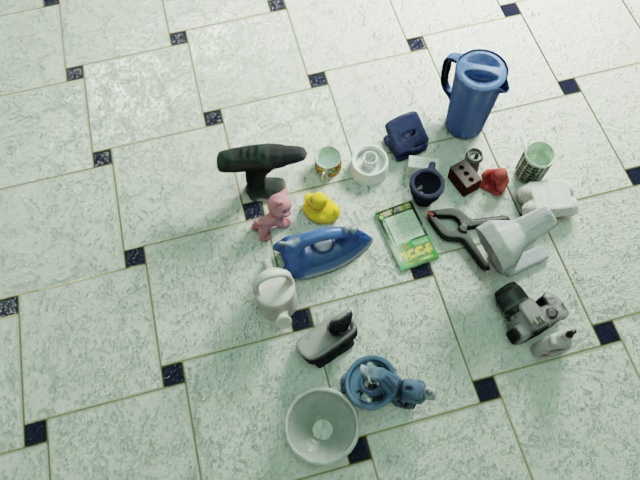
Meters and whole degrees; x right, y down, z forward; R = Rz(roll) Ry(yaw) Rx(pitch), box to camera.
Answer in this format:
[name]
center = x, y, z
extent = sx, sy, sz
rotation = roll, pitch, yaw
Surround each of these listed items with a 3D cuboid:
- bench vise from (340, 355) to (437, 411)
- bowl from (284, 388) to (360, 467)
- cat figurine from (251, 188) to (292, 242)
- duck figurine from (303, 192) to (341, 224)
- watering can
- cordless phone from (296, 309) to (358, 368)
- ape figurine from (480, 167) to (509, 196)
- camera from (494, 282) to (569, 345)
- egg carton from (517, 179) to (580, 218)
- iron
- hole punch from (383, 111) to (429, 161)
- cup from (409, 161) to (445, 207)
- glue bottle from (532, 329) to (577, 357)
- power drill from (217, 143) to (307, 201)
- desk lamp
[bench vise]
center = 0.149, 0.303, 1.250
extent = 0.207, 0.220, 0.121
rotation = -7, 66, -2
[bowl]
center = 0.004, 0.420, 1.281
extent = 0.167, 0.075, 0.167
rotation = 0, 66, 1
[cat figurine]
center = -0.120, -0.071, 1.478
extent = 0.128, 0.118, 0.067
rotation = -37, 70, -14
[duck figurine]
center = 0.003, -0.092, 1.502
extent = 0.104, 0.086, 0.077
rotation = 21, 68, 10
[watering can]
center = -0.102, 0.123, 1.350
extent = 0.101, 0.194, 0.172
rotation = -36, 70, -13
[cordless phone]
center = 0.016, 0.213, 1.312
extent = 0.148, 0.185, 0.094
rotation = -36, 70, -13
[ape figurine]
center = 0.470, -0.163, 1.520
extent = 0.076, 0.092, 0.077
rotation = -14, 66, -4
[camera]
center = 0.497, 0.160, 1.371
extent = 0.143, 0.101, 0.136
rotation = -27, 68, -10
[egg carton]
center = 0.596, -0.104, 1.503
extent = 0.150, 0.069, 0.107
rotation = -6, 66, -1
[iron]
center = 0.013, 0.005, 1.429
extent = 0.258, 0.141, 0.118
rotation = -16, 67, -6
[hole punch]
center = 0.241, -0.287, 1.581
extent = 0.109, 0.091, 0.101
rotation = -26, 68, -10
[cup]
center = 0.280, -0.140, 1.512
extent = 0.091, 0.095, 0.118
rotation = 14, 67, 8
[glue bottle]
center = 0.543, 0.230, 1.299
extent = 0.078, 0.173, 0.037
rotation = -10, 66, -3
[power drill]
center = -0.142, -0.179, 1.477
extent = 0.229, 0.208, 0.075
rotation = 1, 66, 2
[desk lamp]
center = 0.470, 0.003, 1.379
extent = 0.203, 0.213, 0.118
rotation = -24, 67, -9
